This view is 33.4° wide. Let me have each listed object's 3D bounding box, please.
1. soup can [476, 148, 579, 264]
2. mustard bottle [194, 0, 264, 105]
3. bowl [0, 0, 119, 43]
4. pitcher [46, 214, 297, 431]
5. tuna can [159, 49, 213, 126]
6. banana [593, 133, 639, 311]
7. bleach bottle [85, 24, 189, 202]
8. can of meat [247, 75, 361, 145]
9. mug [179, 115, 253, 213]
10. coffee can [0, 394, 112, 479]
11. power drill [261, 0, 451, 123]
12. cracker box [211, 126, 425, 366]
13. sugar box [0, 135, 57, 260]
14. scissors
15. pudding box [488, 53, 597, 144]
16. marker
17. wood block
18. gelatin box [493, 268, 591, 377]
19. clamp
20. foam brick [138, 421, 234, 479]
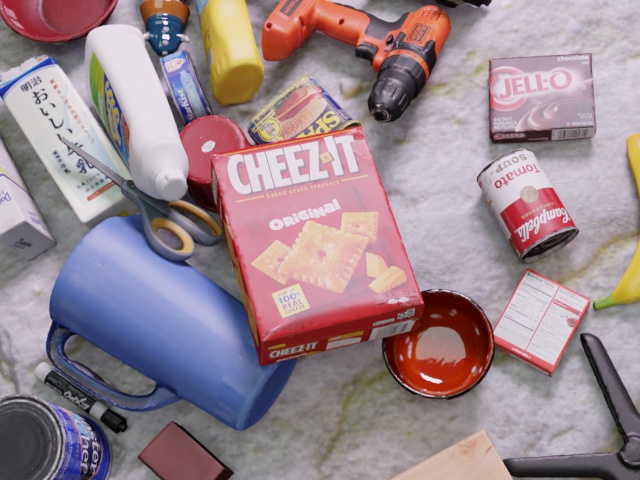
[{"bbox_3d":[0.216,-0.036,1.114,0.068,0.068,0.102,-26,70,0],"label":"soup can"},{"bbox_3d":[-0.112,-0.257,1.215,0.058,0.096,0.191,-9,70,-15],"label":"mustard bottle"},{"bbox_3d":[-0.302,-0.297,1.277,0.162,0.055,0.162,-2,73,8],"label":"bowl"},{"bbox_3d":[-0.154,0.098,1.099,0.243,0.144,0.149,32,121,13],"label":"pitcher"},{"bbox_3d":[-0.150,-0.170,1.200,0.034,0.086,0.086,-21,71,0],"label":"tuna can"},{"bbox_3d":[0.336,-0.016,1.105,0.070,0.037,0.198,13,76,10],"label":"banana"},{"bbox_3d":[-0.190,-0.129,1.134,0.068,0.103,0.251,-8,39,-22],"label":"bleach bottle"},{"bbox_3d":[-0.018,-0.120,1.181,0.102,0.057,0.084,-39,69,-5],"label":"can of meat"},{"bbox_3d":[-0.102,-0.081,1.167,0.117,0.081,0.093,23,78,15],"label":"mug"},{"bbox_3d":[-0.279,0.216,1.072,0.103,0.140,0.103,-2,73,7],"label":"coffee can"},{"bbox_3d":[0.034,-0.209,1.171,0.188,0.057,0.184,19,48,13],"label":"power drill"},{"bbox_3d":[-0.007,0.001,1.058,0.164,0.072,0.214,-12,64,-11],"label":"cracker box"},{"bbox_3d":[-0.364,-0.068,1.197,0.048,0.093,0.176,-29,71,-1],"label":"sugar box"},{"bbox_3d":[-0.196,-0.039,1.109,0.201,0.016,0.096,27,35,-5],"label":"scissors"},{"bbox_3d":[0.240,-0.154,1.161,0.113,0.039,0.090,-1,72,8],"label":"pudding box"},{"bbox_3d":[-0.256,0.171,1.146,0.121,0.020,0.020,31,80,16],"label":"marker"},{"bbox_3d":[0.089,0.275,1.026,0.206,0.090,0.091,-29,71,-2],"label":"wood block"},{"bbox_3d":[0.225,0.084,1.095,0.073,0.030,0.089,27,79,17],"label":"gelatin box"},{"bbox_3d":[0.294,0.213,1.041,0.210,0.036,0.164,39,82,17],"label":"clamp"},{"bbox_3d":[-0.136,0.231,1.093,0.078,0.053,0.051,38,82,16],"label":"foam brick"}]
